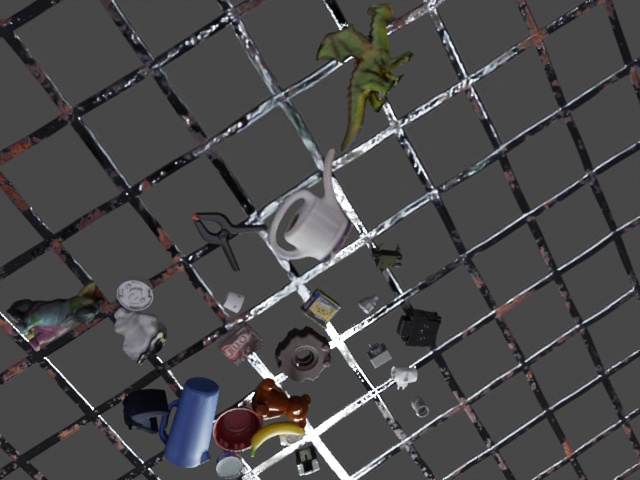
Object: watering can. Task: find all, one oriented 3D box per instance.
[{"bbox_3d":[0.005,-0.076,1.501,0.222,0.105,0.346,34,96,-19],"label":"watering can"}]

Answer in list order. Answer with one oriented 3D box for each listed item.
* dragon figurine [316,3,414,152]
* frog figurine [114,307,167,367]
[{"bbox_3d":[0.100,-0.475,1.434,0.243,0.122,0.409,36,94,-1],"label":"dragon figurine"},{"bbox_3d":[-0.532,0.268,1.500,0.161,0.123,0.136,37,107,17],"label":"frog figurine"}]
